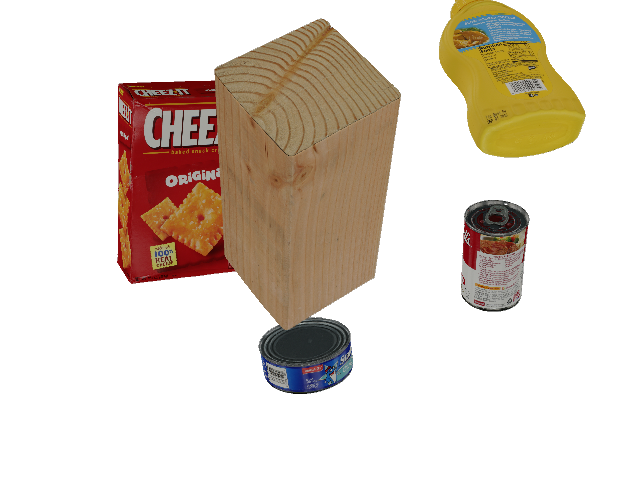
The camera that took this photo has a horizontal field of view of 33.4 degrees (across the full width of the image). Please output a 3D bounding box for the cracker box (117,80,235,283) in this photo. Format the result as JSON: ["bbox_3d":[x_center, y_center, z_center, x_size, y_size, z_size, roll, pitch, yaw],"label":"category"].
[{"bbox_3d":[-0.140,-0.066,1.192,0.164,0.214,0.072,-5,25,-24],"label":"cracker box"}]

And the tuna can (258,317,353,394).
[{"bbox_3d":[-0.013,0.106,0.990,0.086,0.034,0.086,-7,24,3],"label":"tuna can"}]

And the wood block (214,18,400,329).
[{"bbox_3d":[-0.013,-0.040,0.758,0.090,0.090,0.206,-29,-29,-21],"label":"wood block"}]

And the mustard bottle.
[{"bbox_3d":[0.159,-0.162,0.965,0.096,0.192,0.058,-10,-37,-10],"label":"mustard bottle"}]

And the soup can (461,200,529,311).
[{"bbox_3d":[0.187,0.017,1.146,0.068,0.102,0.068,-2,34,1],"label":"soup can"}]
